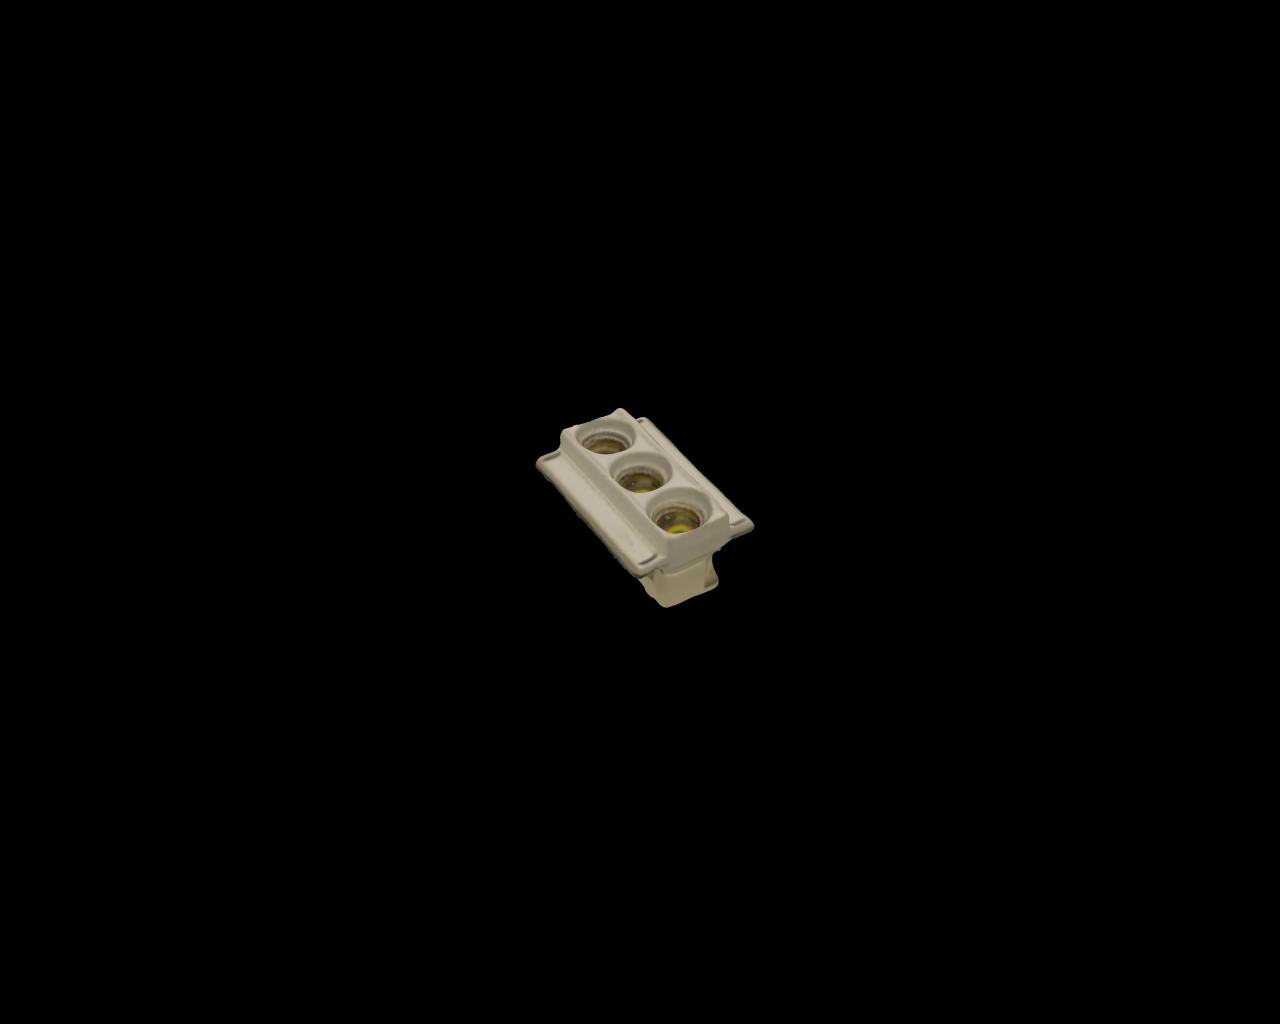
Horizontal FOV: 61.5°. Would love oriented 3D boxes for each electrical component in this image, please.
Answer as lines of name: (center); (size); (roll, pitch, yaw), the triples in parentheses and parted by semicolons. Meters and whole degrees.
electrical component: (0.001, -0.003, 0.650); (0.079, 0.063, 0.121); (-22, 45, -23)
